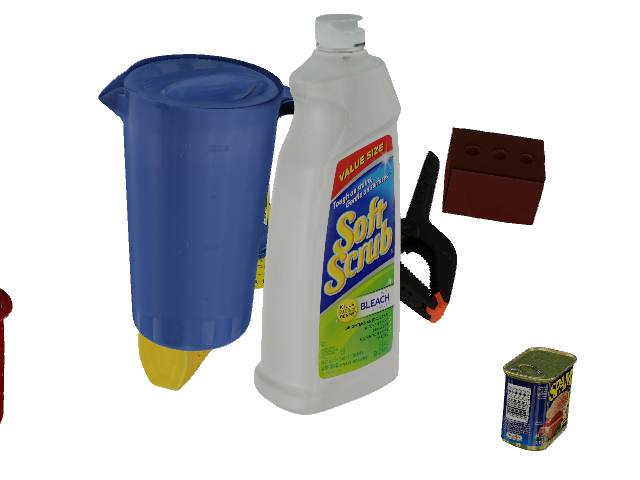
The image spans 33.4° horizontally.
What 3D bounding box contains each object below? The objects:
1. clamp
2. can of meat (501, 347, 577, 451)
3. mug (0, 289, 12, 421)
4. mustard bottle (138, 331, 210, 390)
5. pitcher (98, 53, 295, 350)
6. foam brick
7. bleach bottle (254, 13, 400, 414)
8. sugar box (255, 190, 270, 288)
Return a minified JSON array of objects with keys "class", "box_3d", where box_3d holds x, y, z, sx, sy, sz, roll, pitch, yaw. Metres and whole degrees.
[{"class":"clamp","box_3d":[0.073,-0.007,1.106,0.164,0.210,0.036,-5,-36,-15]},{"class":"can of meat","box_3d":[0.236,0.172,1.162,0.058,0.084,0.101,11,16,31]},{"class":"mug","box_3d":[-0.241,0.078,0.634,0.093,0.081,0.117,20,24,36]},{"class":"mustard bottle","box_3d":[-0.122,0.071,1.135,0.058,0.096,0.191,10,28,19]},{"class":"pitcher","box_3d":[-0.096,-0.030,0.923,0.149,0.243,0.144,24,33,31]},{"class":"foam brick","box_3d":[0.142,-0.052,0.875,0.078,0.051,0.053,8,44,2]},{"class":"bleach bottle","box_3d":[0.006,-0.019,0.697,0.102,0.251,0.068,-15,25,-35]},{"class":"sugar box","box_3d":[-0.089,-0.036,1.329,0.048,0.176,0.093,-9,24,-11]}]
